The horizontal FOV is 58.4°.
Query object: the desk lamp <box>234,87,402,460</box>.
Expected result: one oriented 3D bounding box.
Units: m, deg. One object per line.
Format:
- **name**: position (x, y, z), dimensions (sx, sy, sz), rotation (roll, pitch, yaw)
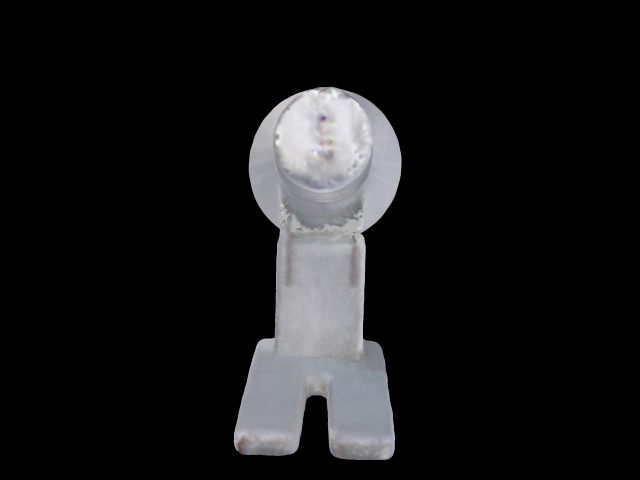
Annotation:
- **desk lamp**: position (0.004, 0.001, 0.400), dimensions (0.118, 0.214, 0.203), rotation (0, 17, 0)
